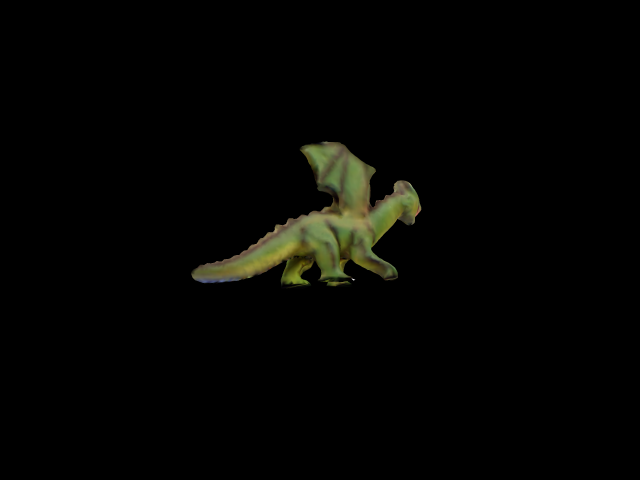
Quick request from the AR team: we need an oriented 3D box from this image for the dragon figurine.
[{"bbox_3d":[0.003,-0.043,0.850,0.410,0.245,0.121,4,-10,-24],"label":"dragon figurine"}]
